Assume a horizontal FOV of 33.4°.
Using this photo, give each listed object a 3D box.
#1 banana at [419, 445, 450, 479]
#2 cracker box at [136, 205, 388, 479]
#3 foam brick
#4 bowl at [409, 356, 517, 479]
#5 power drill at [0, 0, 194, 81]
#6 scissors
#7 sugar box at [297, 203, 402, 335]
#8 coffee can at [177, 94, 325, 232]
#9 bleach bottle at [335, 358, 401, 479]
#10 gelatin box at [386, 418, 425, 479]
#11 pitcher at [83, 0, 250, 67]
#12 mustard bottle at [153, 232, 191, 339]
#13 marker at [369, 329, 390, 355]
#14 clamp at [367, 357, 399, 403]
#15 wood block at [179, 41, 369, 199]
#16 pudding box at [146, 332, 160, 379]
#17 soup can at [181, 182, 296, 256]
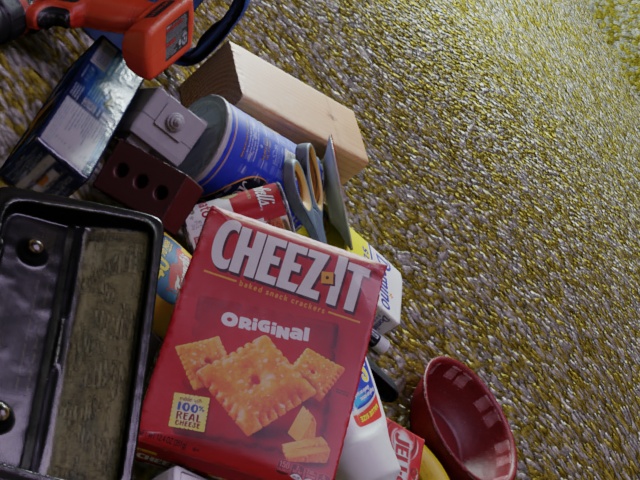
[{"bbox_3d":[0.113,0.276,1.101,0.069,0.037,0.198,-13,64,-27],"label":"banana"},{"bbox_3d":[-0.048,0.097,0.879,0.164,0.072,0.213,19,63,-6],"label":"cracker box"},{"bbox_3d":[-0.157,-0.047,0.981,0.078,0.053,0.051,28,-6,13],"label":"foam brick"},{"bbox_3d":[0.150,0.213,1.194,0.162,0.055,0.162,36,34,-30],"label":"bowl"},{"bbox_3d":[-0.225,-0.203,0.989,0.188,0.057,0.184,17,37,13],"label":"power drill"},{"bbox_3d":[-0.007,0.001,1.064,0.096,0.016,0.202,1,80,-71],"label":"scissors"},{"bbox_3d":[0.022,0.025,1.215,0.176,0.048,0.093,39,33,-23],"label":"sugar box"},{"bbox_3d":[-0.079,-0.074,1.113,0.140,0.103,0.103,29,38,-38],"label":"coffee can"},{"bbox_3d":[0.016,0.134,0.972,0.102,0.068,0.251,17,45,-57],"label":"bleach bottle"},{"bbox_3d":[0.064,0.224,1.059,0.073,0.030,0.089,34,51,-24],"label":"gelatin box"},{"bbox_3d":[-0.143,-0.302,1.112,0.149,0.243,0.145,9,55,-44],"label":"pitcher"},{"bbox_3d":[-0.136,0.044,0.955,0.191,0.058,0.096,44,30,-18],"label":"mustard bottle"},{"bbox_3d":[0.031,0.087,1.189,0.121,0.020,0.020,40,33,-24],"label":"marker"},{"bbox_3d":[0.017,0.112,1.125,0.120,0.039,0.171,9,53,-53],"label":"clamp"},{"bbox_3d":[-0.051,-0.131,1.227,0.205,0.090,0.091,23,41,-42],"label":"wood block"},{"bbox_3d":[-0.175,0.093,0.837,0.090,0.039,0.113,57,32,-33],"label":"pudding box"},{"bbox_3d":[-0.080,-0.011,1.031,0.068,0.102,0.068,164,-90,-82],"label":"soup can"}]
